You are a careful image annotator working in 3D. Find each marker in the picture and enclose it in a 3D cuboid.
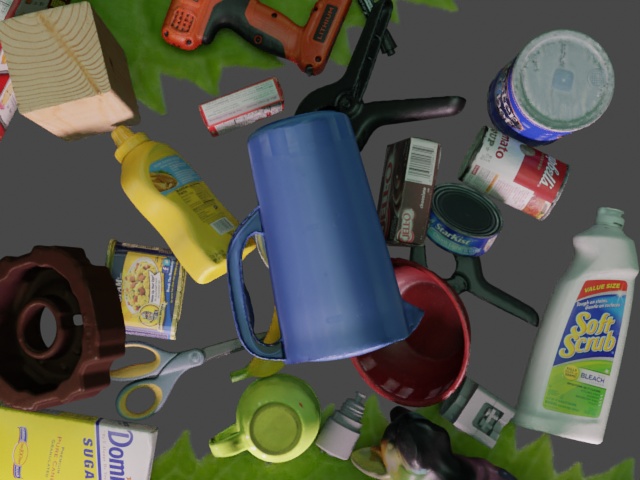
[{"bbox_3d":[0.054,-0.260,1.182,0.020,0.020,0.121,-25,89,-2],"label":"marker"}]

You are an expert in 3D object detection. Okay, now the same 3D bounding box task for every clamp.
[{"bbox_3d":[0.044,-0.138,1.140,0.210,0.036,0.165,-44,61,10],"label":"clamp"},{"bbox_3d":[0.143,0.061,1.166,0.120,0.039,0.171,-39,84,-3],"label":"clamp"}]

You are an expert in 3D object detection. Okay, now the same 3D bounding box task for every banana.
[{"bbox_3d":[-0.044,0.065,1.145,0.069,0.037,0.198,12,94,-8],"label":"banana"}]

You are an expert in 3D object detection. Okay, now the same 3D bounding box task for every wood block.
[{"bbox_3d":[-0.247,-0.164,1.079,0.090,0.206,0.091,-14,88,-2],"label":"wood block"}]

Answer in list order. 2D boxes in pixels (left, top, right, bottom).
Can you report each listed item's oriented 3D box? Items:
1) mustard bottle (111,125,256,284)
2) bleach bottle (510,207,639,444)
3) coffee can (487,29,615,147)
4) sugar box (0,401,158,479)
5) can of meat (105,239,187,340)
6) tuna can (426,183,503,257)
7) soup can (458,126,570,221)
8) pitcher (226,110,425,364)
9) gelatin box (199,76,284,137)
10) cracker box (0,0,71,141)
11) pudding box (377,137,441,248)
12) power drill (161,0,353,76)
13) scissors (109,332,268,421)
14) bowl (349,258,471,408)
[{"bbox_3d":[-0.156,-0.046,1.133,0.191,0.096,0.058,50,121,5],"label":"mustard bottle"},{"bbox_3d":[0.282,0.087,1.156,0.102,0.068,0.251,13,86,-6],"label":"bleach bottle"},{"bbox_3d":[0.239,-0.156,1.123,0.103,0.140,0.103,0,88,-2],"label":"coffee can"},{"bbox_3d":[-0.269,0.234,1.148,0.176,0.048,0.093,9,88,0],"label":"sugar box"},{"bbox_3d":[-0.190,0.054,1.150,0.084,0.057,0.102,8,89,-3],"label":"can of meat"},{"bbox_3d":[0.151,-0.021,1.146,0.086,0.086,0.034,23,128,-1],"label":"tuna can"},{"bbox_3d":[0.209,-0.073,1.156,0.102,0.068,0.068,26,88,-1],"label":"soup can"},{"bbox_3d":[-0.007,0.001,1.073,0.145,0.148,0.243,-16,86,40],"label":"pitcher"},{"bbox_3d":[-0.083,-0.144,1.149,0.089,0.073,0.030,-21,89,-2],"label":"gelatin box"},{"bbox_3d":[-0.334,-0.213,1.100,0.072,0.164,0.214,25,88,-2],"label":"cracker box"},{"bbox_3d":[0.091,-0.049,1.140,0.039,0.090,0.113,12,87,-13],"label":"pudding box"},{"bbox_3d":[-0.061,-0.273,1.162,0.187,0.057,0.184,21,91,2],"label":"power drill"},{"bbox_3d":[-0.143,0.148,1.168,0.201,0.016,0.096,-1,90,-2],"label":"scissors"},{"bbox_3d":[0.102,0.093,1.132,0.162,0.055,0.162,11,108,37],"label":"bowl"}]
